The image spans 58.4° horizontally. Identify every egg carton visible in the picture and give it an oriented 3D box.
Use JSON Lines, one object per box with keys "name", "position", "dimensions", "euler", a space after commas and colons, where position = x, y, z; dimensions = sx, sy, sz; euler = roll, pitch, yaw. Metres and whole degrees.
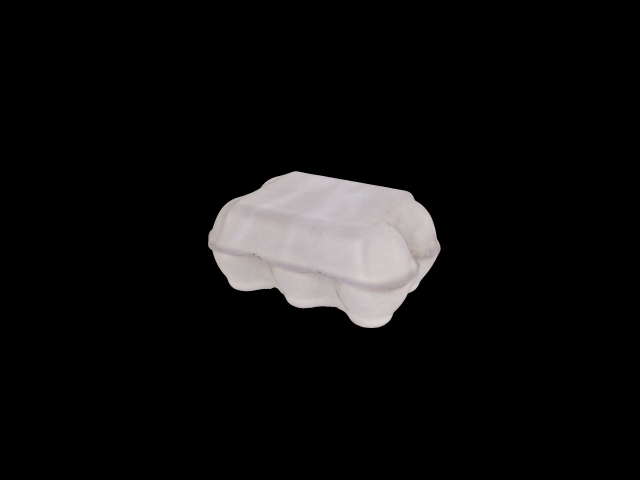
{"name": "egg carton", "position": [0.004, 0.001, 0.400], "dimensions": [0.150, 0.069, 0.107], "euler": [12, 27, 25]}
